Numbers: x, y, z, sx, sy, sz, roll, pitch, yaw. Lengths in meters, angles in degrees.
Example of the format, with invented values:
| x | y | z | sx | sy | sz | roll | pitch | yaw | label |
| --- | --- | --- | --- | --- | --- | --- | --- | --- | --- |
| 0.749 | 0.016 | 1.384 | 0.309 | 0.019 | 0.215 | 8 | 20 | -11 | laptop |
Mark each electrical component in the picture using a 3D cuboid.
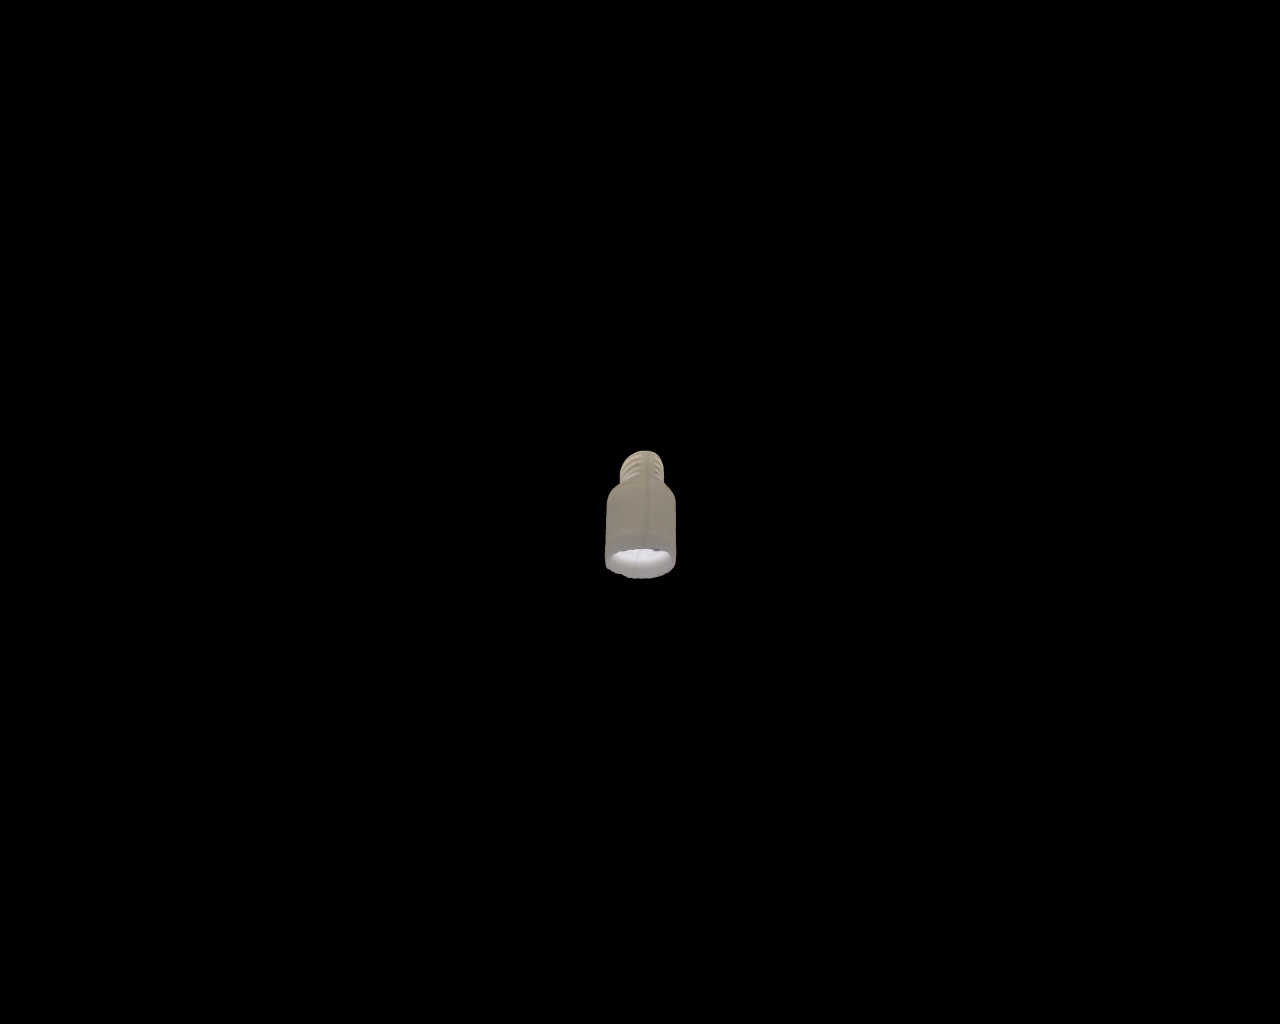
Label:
| x | y | z | sx | sy | sz | roll | pitch | yaw | label |
| --- | --- | --- | --- | --- | --- | --- | --- | --- | --- |
| 0.001 | -0.003 | 0.650 | 0.043 | 0.081 | 0.043 | 0 | -31 | 0 | electrical component |
